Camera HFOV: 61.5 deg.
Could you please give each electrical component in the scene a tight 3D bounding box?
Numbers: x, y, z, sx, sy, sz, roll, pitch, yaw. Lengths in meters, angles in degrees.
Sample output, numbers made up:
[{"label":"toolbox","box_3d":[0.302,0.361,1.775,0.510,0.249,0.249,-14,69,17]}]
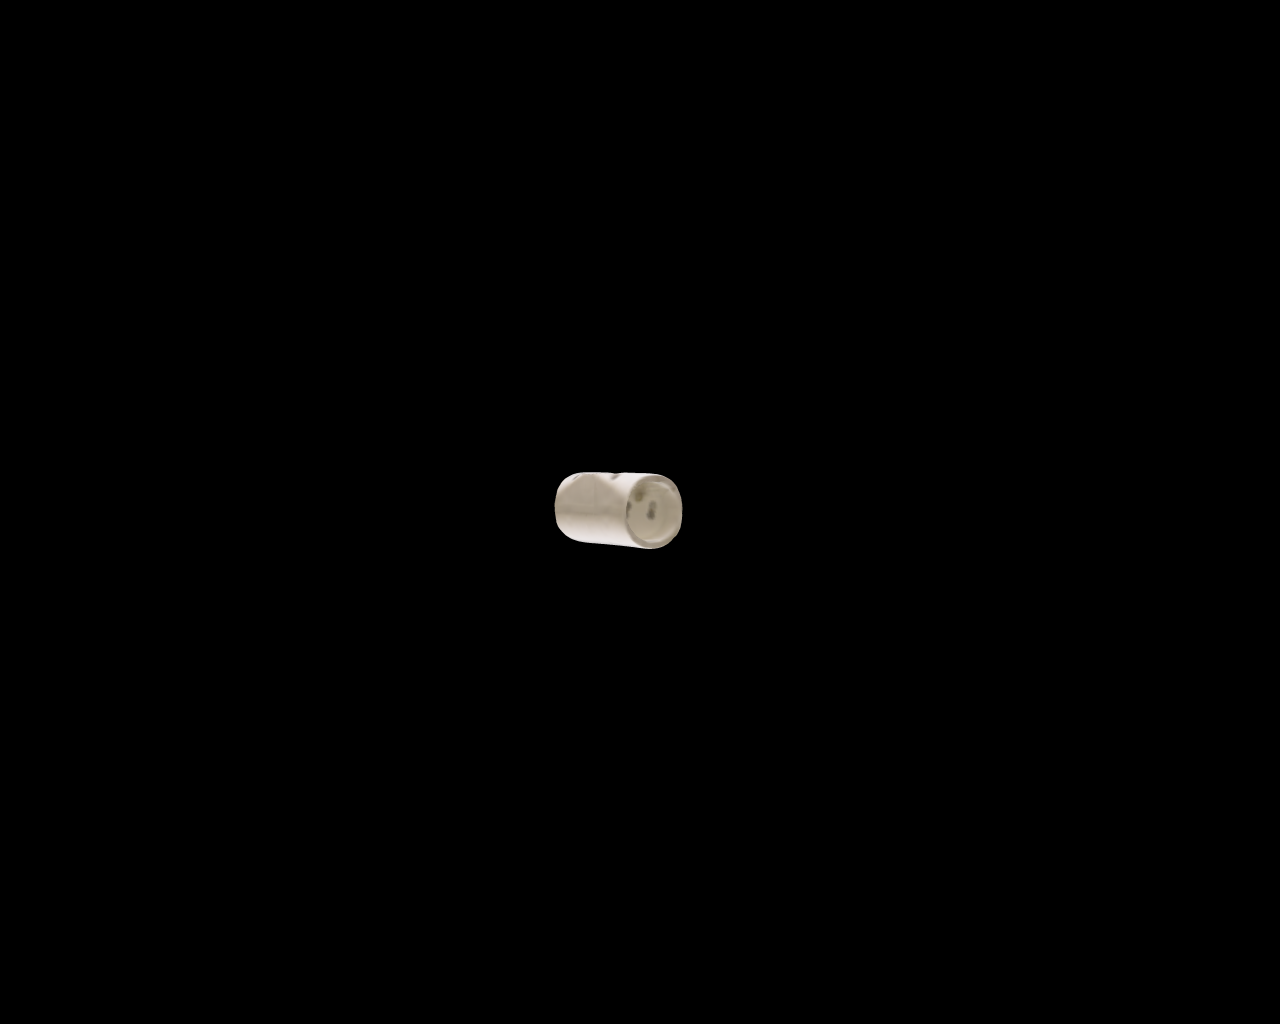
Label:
[{"label":"electrical component","box_3d":[0.001,-0.003,0.650,0.079,0.044,0.077,-2,3,-36]}]
